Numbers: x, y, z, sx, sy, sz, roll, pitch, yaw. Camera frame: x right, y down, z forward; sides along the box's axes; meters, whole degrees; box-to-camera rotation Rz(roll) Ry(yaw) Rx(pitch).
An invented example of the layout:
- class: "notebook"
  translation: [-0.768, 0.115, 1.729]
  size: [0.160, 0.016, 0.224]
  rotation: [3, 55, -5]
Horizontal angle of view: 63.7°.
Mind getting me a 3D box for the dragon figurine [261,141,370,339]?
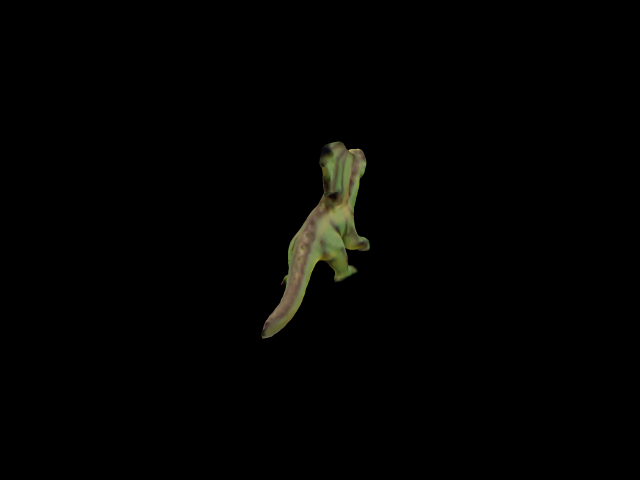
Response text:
- class: "dragon figurine"
  translation: [0.003, -0.043, 0.850]
  size: [0.122, 0.238, 0.418]
  rotation: [9, 28, 17]
